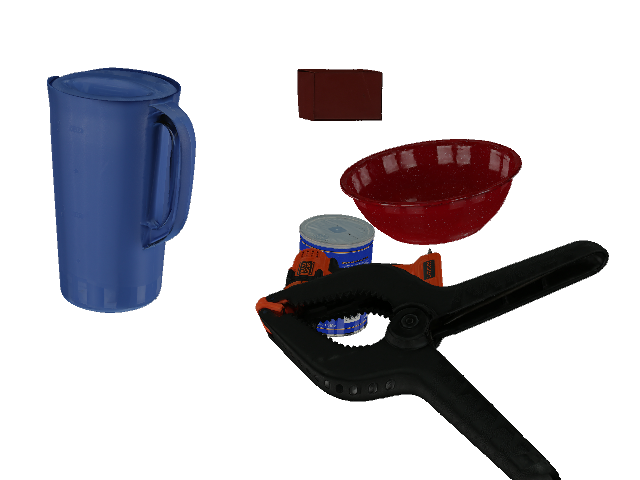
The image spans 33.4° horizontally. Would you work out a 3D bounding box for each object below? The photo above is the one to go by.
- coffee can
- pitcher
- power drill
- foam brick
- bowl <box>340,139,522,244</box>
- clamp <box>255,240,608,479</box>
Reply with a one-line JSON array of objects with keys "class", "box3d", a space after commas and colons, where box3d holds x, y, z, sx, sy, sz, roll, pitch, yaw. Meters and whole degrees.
[{"class": "coffee can", "box3d": [0.019, 0.047, 1.473, 0.103, 0.140, 0.103, 2, 24, -1]}, {"class": "pitcher", "box3d": [-0.208, -0.049, 1.106, 0.145, 0.243, 0.149, 1, 22, -10]}, {"class": "power drill", "box3d": [0.048, 0.063, 1.233, 0.188, 0.057, 0.184, 0, 28, 6]}, {"class": "foam brick", "box3d": [0.020, -0.151, 1.110, 0.078, 0.051, 0.053, -3, 13, -18]}, {"class": "bowl", "box3d": [0.101, -0.039, 0.954, 0.162, 0.055, 0.162, -9, 23, 3]}, {"class": "clamp", "box3d": [0.064, 0.051, 0.639, 0.210, 0.164, 0.036, 12, -35, 26]}]
